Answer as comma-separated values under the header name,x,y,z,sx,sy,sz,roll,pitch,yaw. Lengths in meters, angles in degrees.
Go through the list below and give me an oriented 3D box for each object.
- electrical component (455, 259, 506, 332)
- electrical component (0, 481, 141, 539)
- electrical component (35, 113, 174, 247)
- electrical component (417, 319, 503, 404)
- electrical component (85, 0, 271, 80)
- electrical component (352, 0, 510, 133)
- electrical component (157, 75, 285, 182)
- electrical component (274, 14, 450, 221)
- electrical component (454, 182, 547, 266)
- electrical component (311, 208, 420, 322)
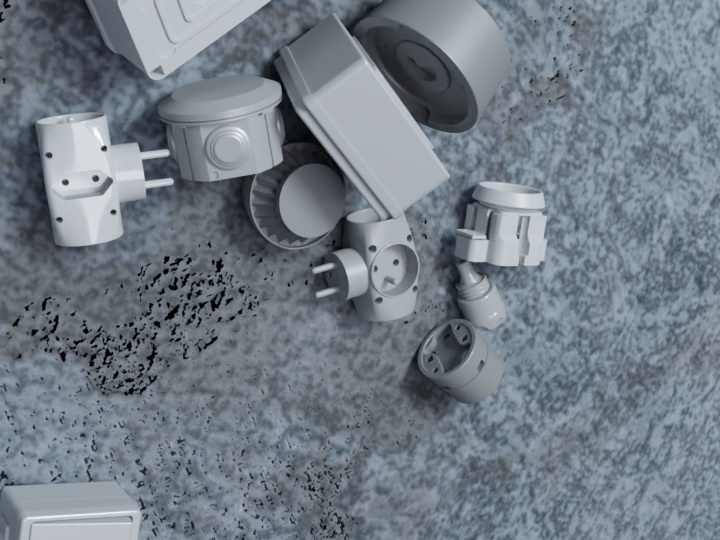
name,x,y,z,sx,sy,sz,roll,pitch,yaw
electrical component,0.093,0.018,0.866,0.035,0.035,0.061,-35,115,-20
electrical component,-0.199,0.180,0.709,0.096,0.061,0.061,4,100,-32
electrical component,-0.159,-0.060,0.680,0.079,0.043,0.077,-9,107,-15
electrical component,0.082,0.075,0.862,0.047,0.055,0.055,43,78,-35
electrical component,-0.112,-0.183,0.660,0.113,0.057,0.078,-40,149,-17
electrical component,0.055,-0.156,0.759,0.060,0.108,0.108,-51,122,-18
electrical component,-0.088,-0.094,0.700,0.080,0.080,0.051,-21,117,-26
electrical component,0.000,-0.105,0.729,0.056,0.108,0.108,-36,121,7
electrical component,0.115,-0.037,0.852,0.078,0.058,0.057,-1,105,-32
electrical component,0.000,0.000,0.798,0.079,0.044,0.077,-17,110,-27
